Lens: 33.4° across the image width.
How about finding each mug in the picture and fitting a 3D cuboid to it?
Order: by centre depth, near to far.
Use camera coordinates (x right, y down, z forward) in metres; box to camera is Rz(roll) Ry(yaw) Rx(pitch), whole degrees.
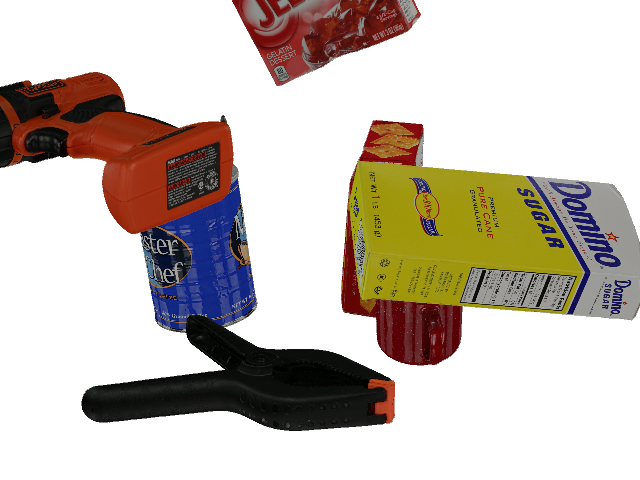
[{"bbox_3d":[0.096,0.070,1.001,0.093,0.081,0.117,-9,33,-9],"label":"mug"}]

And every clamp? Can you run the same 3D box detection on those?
[{"bbox_3d":[-0.045,0.098,0.780,0.210,0.036,0.164,4,19,14],"label":"clamp"}]

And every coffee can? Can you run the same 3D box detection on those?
[{"bbox_3d":[-0.121,0.004,1.028,0.103,0.140,0.103,-6,20,2],"label":"coffee can"}]

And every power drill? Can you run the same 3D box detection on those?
[{"bbox_3d":[-0.168,-0.063,0.726,0.188,0.057,0.184,22,34,34],"label":"power drill"}]

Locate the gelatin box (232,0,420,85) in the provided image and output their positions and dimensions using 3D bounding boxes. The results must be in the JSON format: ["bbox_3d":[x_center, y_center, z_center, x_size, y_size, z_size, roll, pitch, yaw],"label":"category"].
[{"bbox_3d":[-0.002,-0.133,0.576,0.089,0.073,0.030,-18,21,29],"label":"gelatin box"}]

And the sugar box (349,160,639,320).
[{"bbox_3d":[0.109,-0.001,0.673,0.176,0.048,0.093,2,42,-6],"label":"sugar box"}]

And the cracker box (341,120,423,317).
[{"bbox_3d":[0.073,-0.030,1.224,0.072,0.164,0.213,6,23,8],"label":"cracker box"}]
